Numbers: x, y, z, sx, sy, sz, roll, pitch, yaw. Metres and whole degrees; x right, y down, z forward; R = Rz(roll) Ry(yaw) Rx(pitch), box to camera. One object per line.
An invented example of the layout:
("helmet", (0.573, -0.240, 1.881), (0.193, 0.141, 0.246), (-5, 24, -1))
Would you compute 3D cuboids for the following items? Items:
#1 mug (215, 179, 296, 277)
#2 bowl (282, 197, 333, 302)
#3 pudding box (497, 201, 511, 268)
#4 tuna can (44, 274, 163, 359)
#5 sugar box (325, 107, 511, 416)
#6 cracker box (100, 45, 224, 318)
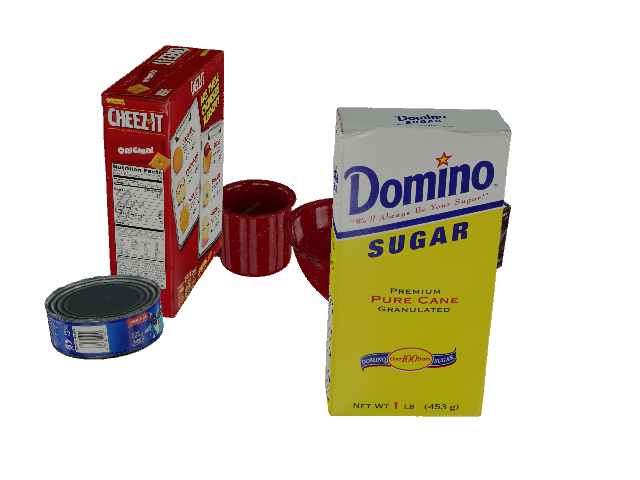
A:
("mug", (-0.085, -0.011, 1.192), (0.117, 0.081, 0.093), (-8, 30, -15))
("bowl", (0.047, 0.019, 0.875), (0.162, 0.055, 0.162), (6, 23, -3))
("pudding box", (0.143, 0.011, 1.108), (0.113, 0.090, 0.039), (-31, 53, -26))
("tuna can", (-0.161, 0.057, 0.800), (0.086, 0.034, 0.086), (-3, 20, 1))
("sugar box", (0.052, 0.015, 0.605), (0.093, 0.176, 0.048), (0, 25, -3))
("cracker box", (-0.146, -0.059, 1.012), (0.072, 0.214, 0.164), (7, 26, 10))
